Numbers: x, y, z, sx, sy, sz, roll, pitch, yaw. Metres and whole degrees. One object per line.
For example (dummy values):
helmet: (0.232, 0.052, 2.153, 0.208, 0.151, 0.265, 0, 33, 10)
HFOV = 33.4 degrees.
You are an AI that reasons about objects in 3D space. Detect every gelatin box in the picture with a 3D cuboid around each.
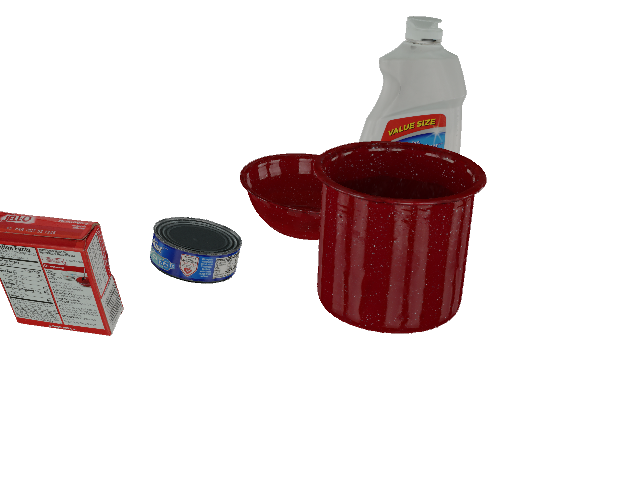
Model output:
gelatin box: (-0.181, 0.023, 0.731, 0.073, 0.089, 0.030, 6, 45, 12)

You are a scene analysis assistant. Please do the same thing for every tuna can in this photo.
tuna can: (-0.121, 0.009, 1.030, 0.086, 0.034, 0.086, 11, 21, -5)

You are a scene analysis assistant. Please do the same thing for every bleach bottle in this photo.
bleach bottle: (0.068, -0.067, 0.928, 0.102, 0.251, 0.068, 7, 19, 5)

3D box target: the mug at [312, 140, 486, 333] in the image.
mug: (0.044, -0.006, 0.598, 0.093, 0.081, 0.117, 10, 25, 14)

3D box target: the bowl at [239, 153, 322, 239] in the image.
bowl: (-0.015, -0.045, 1.227, 0.162, 0.055, 0.162, 6, 27, -3)
